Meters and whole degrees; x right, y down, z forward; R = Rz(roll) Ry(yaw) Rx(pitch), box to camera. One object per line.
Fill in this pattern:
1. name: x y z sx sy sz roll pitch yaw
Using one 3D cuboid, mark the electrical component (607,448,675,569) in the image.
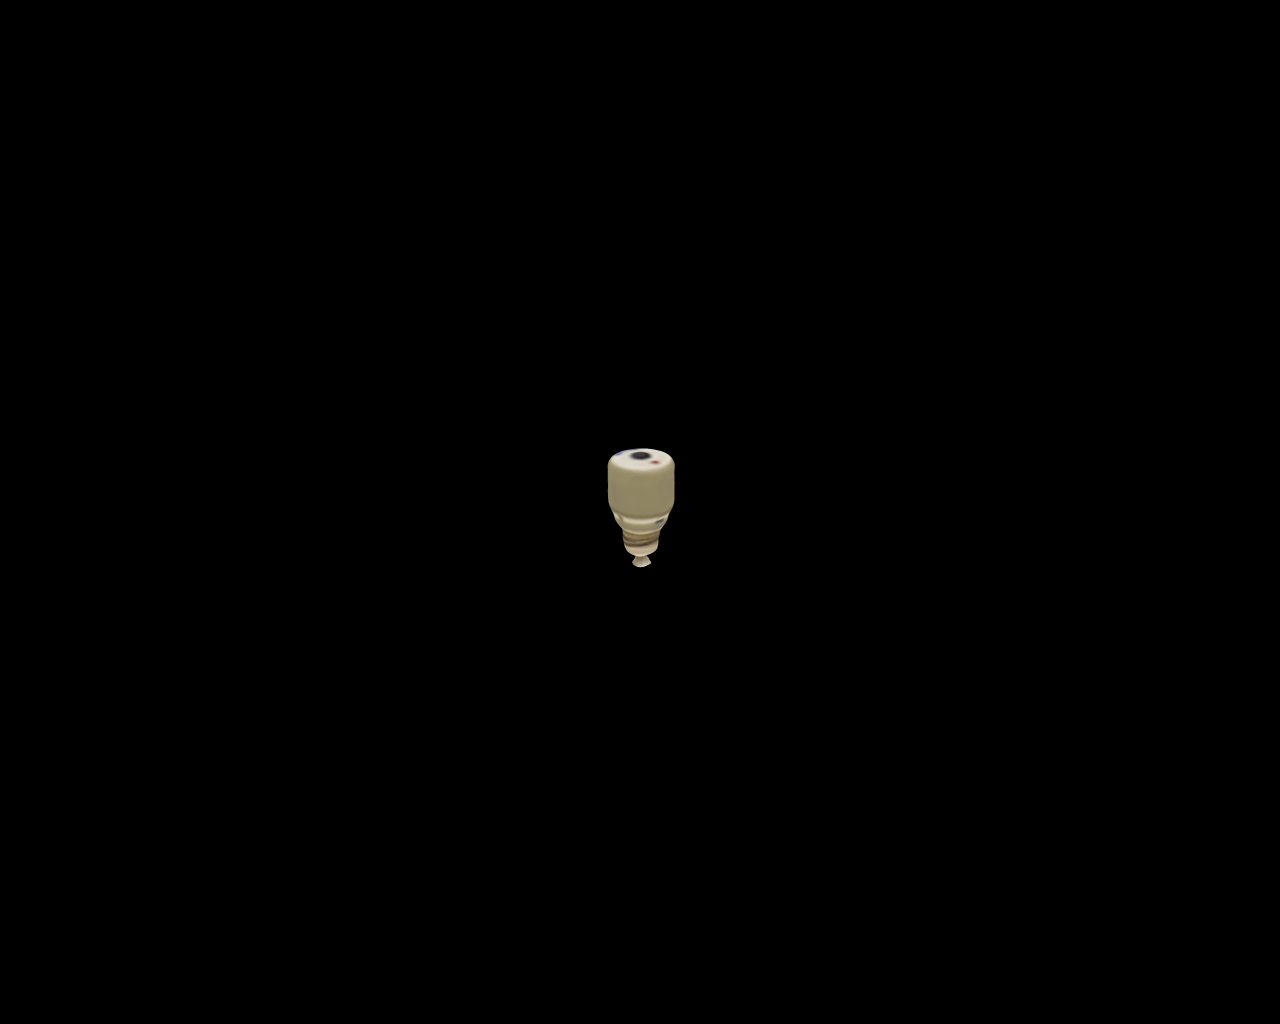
1. electrical component: 0.001 -0.003 0.650 0.040 0.078 0.040 0 25 0
